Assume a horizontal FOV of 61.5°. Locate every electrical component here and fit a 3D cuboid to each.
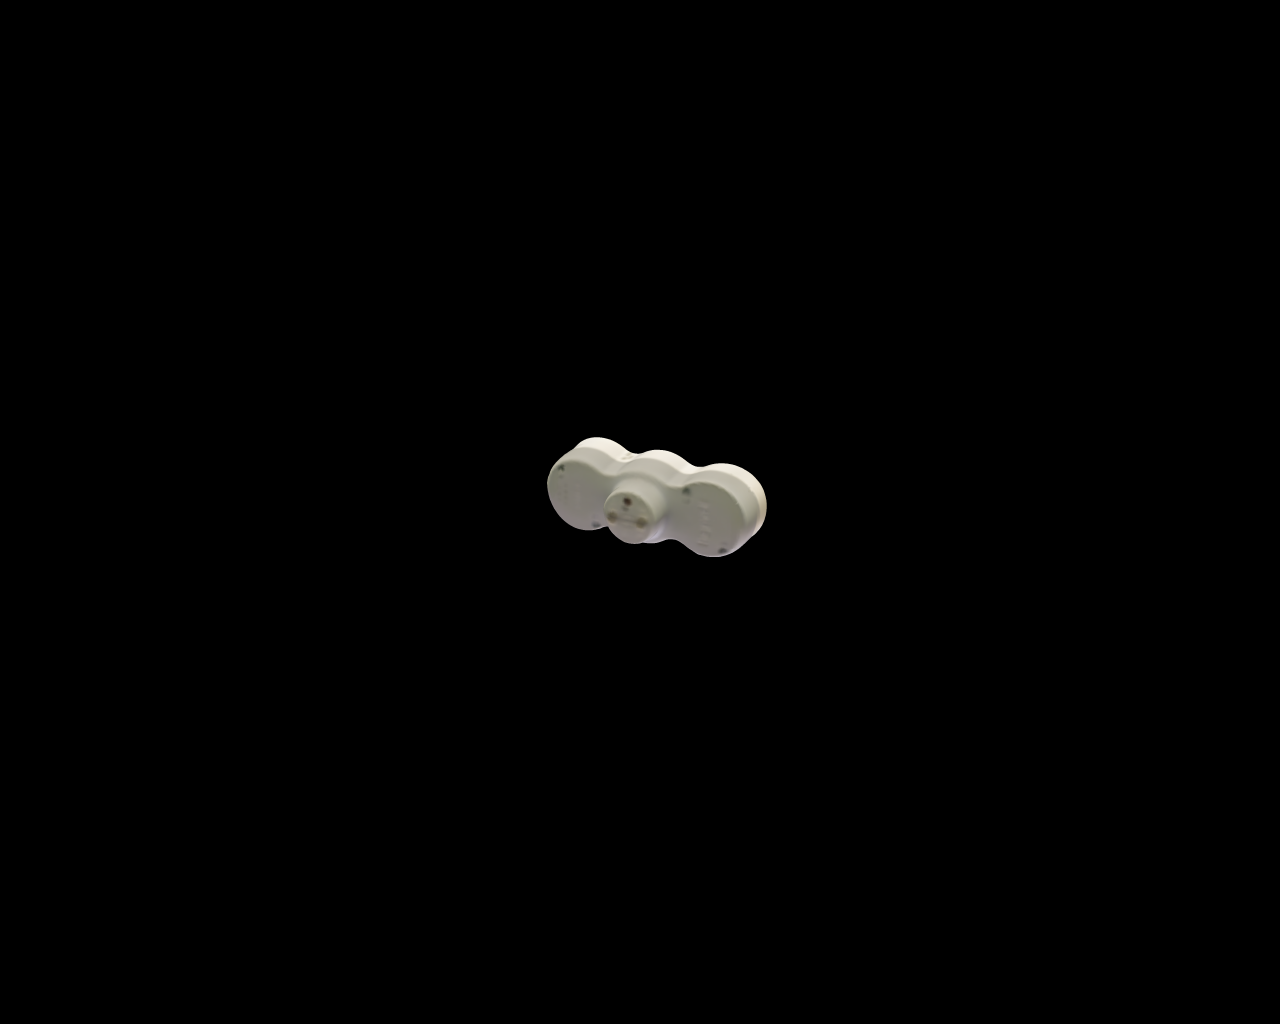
[{"bbox_3d":[0.001,-0.003,0.650,0.138,0.052,0.074,12,28,25],"label":"electrical component"}]
